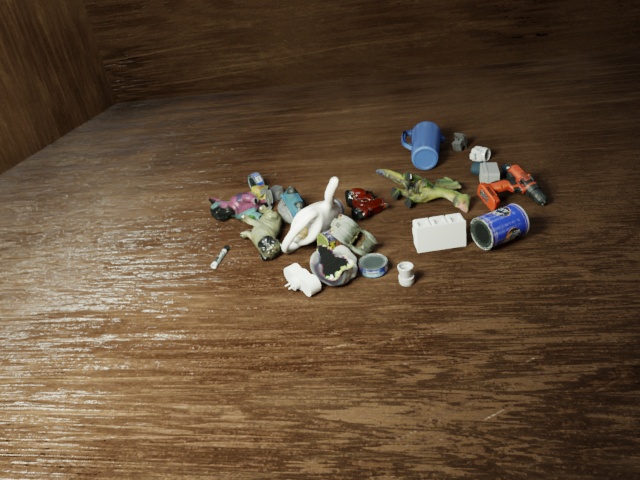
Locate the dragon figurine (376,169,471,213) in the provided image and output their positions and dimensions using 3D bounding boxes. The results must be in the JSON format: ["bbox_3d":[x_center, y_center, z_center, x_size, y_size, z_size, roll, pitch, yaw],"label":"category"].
[{"bbox_3d":[0.400,-0.199,1.904,0.243,0.120,0.417,-3,27,-24],"label":"dragon figurine"}]

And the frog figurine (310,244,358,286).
[{"bbox_3d":[0.044,0.073,1.519,0.137,0.123,0.159,8,-3,9],"label":"frog figurine"}]

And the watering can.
[{"bbox_3d":[0.005,-0.082,1.622,0.105,0.341,0.227,48,33,12],"label":"watering can"}]
